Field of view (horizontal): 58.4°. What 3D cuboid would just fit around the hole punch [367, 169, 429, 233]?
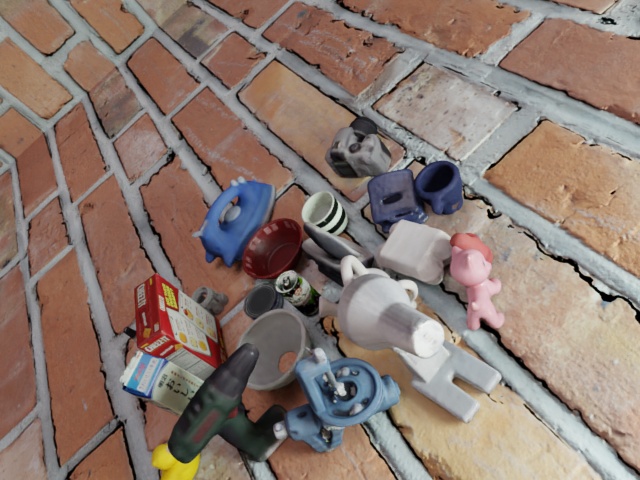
[{"bbox_3d":[0.156,-0.080,1.171,0.108,0.091,0.101,-16,49,27],"label":"hole punch"}]

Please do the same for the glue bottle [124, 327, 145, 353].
[{"bbox_3d":[-0.359,0.230,1.245,0.078,0.174,0.037,-51,43,-9],"label":"glue bottle"}]

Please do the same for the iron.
[{"bbox_3d":[-0.208,-0.067,1.395,0.118,0.142,0.258,8,62,40],"label":"iron"}]

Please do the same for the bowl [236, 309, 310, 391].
[{"bbox_3d":[-0.081,0.223,1.116,0.167,0.075,0.167,-20,47,23],"label":"bowl"}]

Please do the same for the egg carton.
[{"bbox_3d":[0.182,0.023,1.085,0.149,0.070,0.107,18,69,44],"label":"egg carton"}]

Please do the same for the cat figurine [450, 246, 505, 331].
[{"bbox_3d":[0.256,0.071,0.955,0.067,0.118,0.128,-16,49,26],"label":"cat figurine"}]

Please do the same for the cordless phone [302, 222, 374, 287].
[{"bbox_3d":[0.010,0.004,1.142,0.147,0.186,0.094,25,74,45],"label":"cordless phone"}]

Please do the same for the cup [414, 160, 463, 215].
[{"bbox_3d":[0.240,-0.082,1.108,0.091,0.095,0.118,-13,50,28],"label":"cup"}]

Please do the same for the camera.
[{"bbox_3d":[0.092,-0.226,1.329,0.142,0.101,0.137,4,60,39],"label":"camera"}]

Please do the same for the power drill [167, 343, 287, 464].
[{"bbox_3d":[-0.143,0.302,0.999,0.230,0.209,0.075,-46,43,-4],"label":"power drill"}]

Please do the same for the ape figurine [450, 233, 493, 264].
[{"bbox_3d":[0.260,0.017,1.015,0.075,0.092,0.078,21,71,45],"label":"ape figurine"}]

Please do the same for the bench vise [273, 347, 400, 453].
[{"bbox_3d":[0.006,0.261,0.913,0.207,0.220,0.121,-45,42,-2],"label":"bench vise"}]

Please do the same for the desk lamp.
[{"bbox_3d":[0.149,0.158,0.894,0.202,0.214,0.118,27,76,46],"label":"desk lamp"}]

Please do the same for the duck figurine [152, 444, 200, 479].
[{"bbox_3d":[-0.288,0.428,1.097,0.077,0.086,0.105,4,59,39],"label":"duck figurine"}]

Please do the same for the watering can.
[{"bbox_3d":[0.080,0.104,1.003,0.173,0.195,0.100,-36,43,7],"label":"watering can"}]
